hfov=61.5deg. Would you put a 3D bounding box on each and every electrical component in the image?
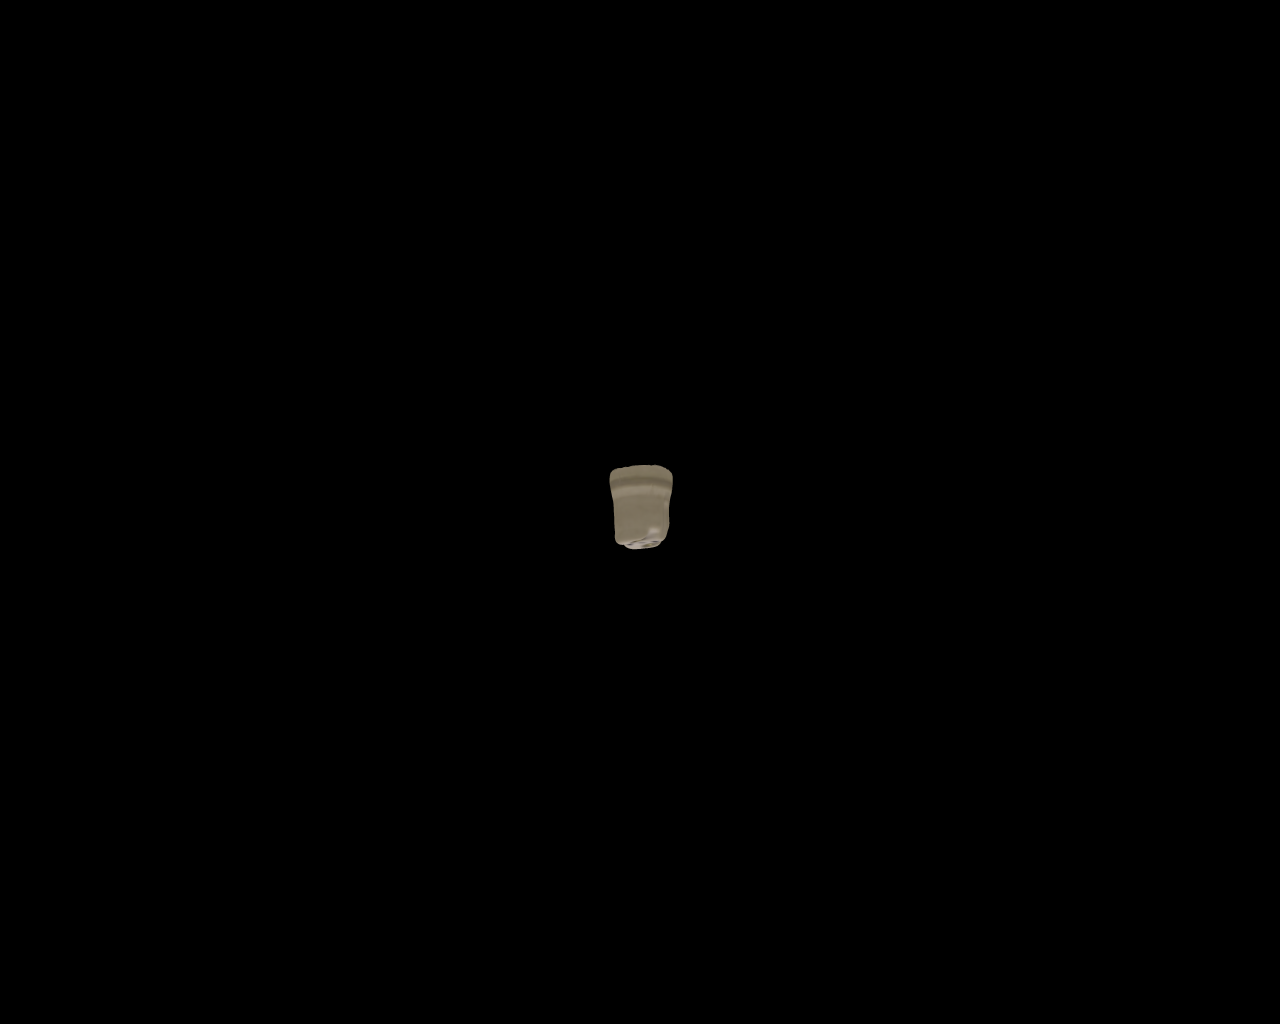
[{"bbox_3d":[0.001,-0.003,0.650,0.040,0.046,0.040,0,-12,0],"label":"electrical component"}]
